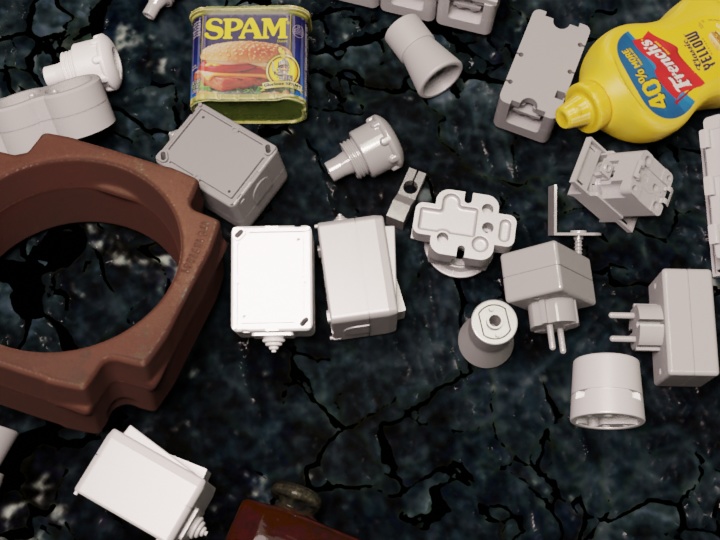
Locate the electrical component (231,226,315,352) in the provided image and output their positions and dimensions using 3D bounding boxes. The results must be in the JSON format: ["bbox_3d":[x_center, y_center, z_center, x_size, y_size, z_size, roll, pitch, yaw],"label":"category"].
[{"bbox_3d":[-0.067,0.017,0.839,0.062,0.061,0.096,-1,81,0],"label":"electrical component"}]

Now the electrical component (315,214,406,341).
[{"bbox_3d":[0.000,0.000,0.840,0.061,0.061,0.096,-8,73,-2],"label":"electrical component"}]

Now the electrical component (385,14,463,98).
[{"bbox_3d":[0.051,-0.183,0.908,0.044,0.044,0.065,-31,70,-9],"label":"electrical component"}]

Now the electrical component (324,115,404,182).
[{"bbox_3d":[0.002,-0.094,0.879,0.062,0.048,0.048,-28,75,-1],"label":"electrical component"}]

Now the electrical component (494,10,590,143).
[{"bbox_3d":[0.149,-0.158,0.891,0.050,0.055,0.089,21,74,7],"label":"electrical component"}]

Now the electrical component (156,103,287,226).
[{"bbox_3d":[-0.115,-0.084,0.871,0.096,0.061,0.061,31,75,18],"label":"electrical component"}]

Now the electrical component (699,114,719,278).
[{"bbox_3d":[0.307,-0.062,0.850,0.079,0.063,0.121,-14,67,39],"label":"electrical component"}]

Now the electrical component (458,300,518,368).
[{"bbox_3d":[0.100,0.047,0.823,0.044,0.065,0.044,0,73,0],"label":"electrical component"}]

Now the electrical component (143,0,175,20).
[{"bbox_3d":[-0.169,-0.245,0.932,0.035,0.035,0.061,25,77,8],"label":"electrical component"}]

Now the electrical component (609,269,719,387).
[{"bbox_3d":[0.231,0.045,0.832,0.076,0.047,0.083,1,73,1],"label":"electrical component"}]

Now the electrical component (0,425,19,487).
[{"bbox_3d":[-0.287,0.142,0.807,0.045,0.045,0.055,13,74,4],"label":"electrical component"}]

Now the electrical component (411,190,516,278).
[{"bbox_3d":[0.080,-0.027,0.850,0.078,0.057,0.058,9,73,3],"label":"electrical component"}]

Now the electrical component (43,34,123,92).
[{"bbox_3d":[-0.234,-0.169,0.904,0.062,0.048,0.048,-13,73,3],"label":"electrical component"}]

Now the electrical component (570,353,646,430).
[{"bbox_3d":[0.187,0.092,0.815,0.055,0.055,0.047,3,69,1],"label":"electrical component"}]

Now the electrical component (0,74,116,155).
[{"bbox_3d":[-0.266,-0.106,0.879,0.138,0.052,0.073,-14,115,5],"label":"electrical component"}]

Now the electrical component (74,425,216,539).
[{"bbox_3d":[-0.149,0.162,0.790,0.096,0.061,0.061,27,75,9],"label":"electrical component"}]

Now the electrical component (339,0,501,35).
[{"bbox_3d":[0.052,-0.267,0.923,0.150,0.061,0.089,15,74,5],"label":"electrical component"}]

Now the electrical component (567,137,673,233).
[{"bbox_3d":[0.208,-0.068,0.852,0.081,0.064,0.042,33,71,-33],"label":"electrical component"}]

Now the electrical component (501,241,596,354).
[{"bbox_3d":[0.147,0.026,0.822,0.047,0.066,0.076,-16,69,32],"label":"electrical component"}]
